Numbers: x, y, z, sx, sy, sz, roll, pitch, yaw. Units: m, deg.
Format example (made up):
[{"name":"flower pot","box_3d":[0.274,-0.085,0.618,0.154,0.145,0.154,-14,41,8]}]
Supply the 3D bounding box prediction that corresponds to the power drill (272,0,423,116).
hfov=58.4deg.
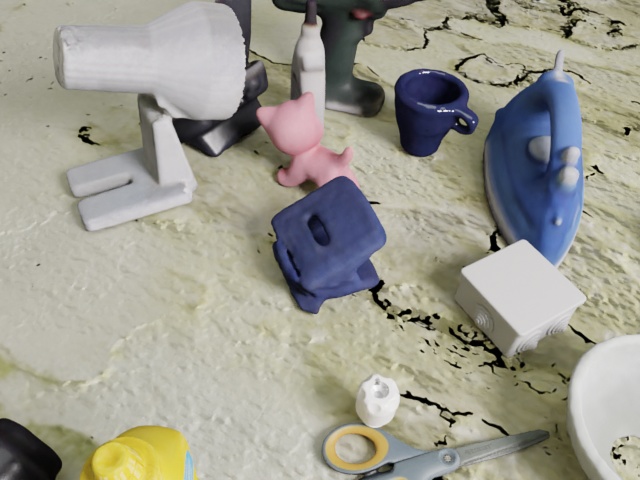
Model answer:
[{"name":"power drill","box_3d":[0.050,-0.272,0.747,0.229,0.208,0.075,13,49,8]}]

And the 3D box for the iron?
[{"name":"iron","box_3d":[0.261,-0.094,0.648,0.118,0.141,0.258,8,48,4]}]

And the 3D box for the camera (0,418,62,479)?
[{"name":"camera","box_3d":[-0.236,0.196,0.385,0.143,0.101,0.137,23,51,16]}]

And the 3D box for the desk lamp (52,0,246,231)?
[{"name":"desk lamp","box_3d":[-0.181,-0.136,0.608,0.204,0.214,0.117,-21,53,-21]}]

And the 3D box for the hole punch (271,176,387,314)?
[{"name":"hole punch","box_3d":[0.005,0.002,0.580,0.101,0.091,0.108,-16,51,-17]}]

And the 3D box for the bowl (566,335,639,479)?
[{"name":"bowl","box_3d":[0.273,0.165,0.464,0.167,0.075,0.167,2,48,-2]}]

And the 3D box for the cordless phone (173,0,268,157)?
[{"name":"cordless phone","box_3d":[-0.130,-0.210,0.696,0.094,0.185,0.148,26,52,18]}]

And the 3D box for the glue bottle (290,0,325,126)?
[{"name":"glue bottle","box_3d":[-0.013,-0.215,0.715,0.037,0.173,0.078,-9,50,-12]}]

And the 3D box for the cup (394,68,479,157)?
[{"name":"cup","box_3d":[0.143,-0.147,0.718,0.092,0.095,0.117,-33,58,-28]}]

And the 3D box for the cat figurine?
[{"name":"cat figurine","box_3d":[-0.012,-0.110,0.660,0.127,0.118,0.067,34,55,24]}]
